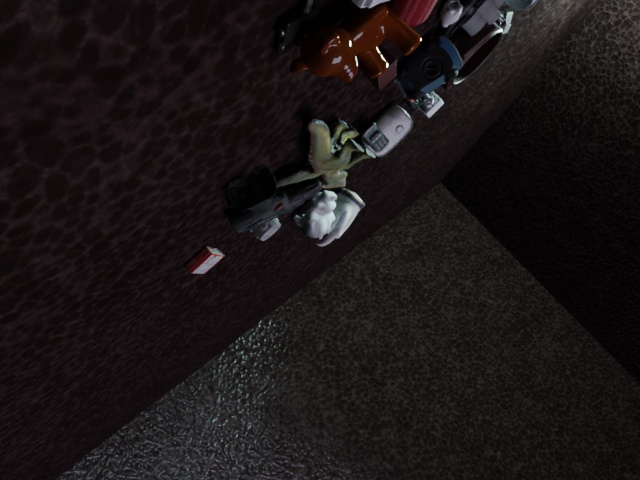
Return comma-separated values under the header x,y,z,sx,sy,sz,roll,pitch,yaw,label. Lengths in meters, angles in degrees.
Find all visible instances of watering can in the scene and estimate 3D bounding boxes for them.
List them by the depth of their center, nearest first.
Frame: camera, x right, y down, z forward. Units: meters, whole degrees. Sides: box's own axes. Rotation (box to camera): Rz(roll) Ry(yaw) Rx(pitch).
x,y,z,sx,sy,sz,roll,pitch,yaw,label
0.046,-0.080,1.828,0.225,0.103,0.349,-52,-167,-2,watering can

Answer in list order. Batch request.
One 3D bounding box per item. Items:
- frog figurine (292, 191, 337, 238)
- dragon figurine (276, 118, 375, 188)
x,y,z,sx,sy,sz,roll,pitch,yaw,label
0.005,-0.082,1.632,0.157,0.125,0.137,-34,154,26,frog figurine
-0.012,-0.180,1.231,0.240,0.123,0.410,-37,163,21,dragon figurine
